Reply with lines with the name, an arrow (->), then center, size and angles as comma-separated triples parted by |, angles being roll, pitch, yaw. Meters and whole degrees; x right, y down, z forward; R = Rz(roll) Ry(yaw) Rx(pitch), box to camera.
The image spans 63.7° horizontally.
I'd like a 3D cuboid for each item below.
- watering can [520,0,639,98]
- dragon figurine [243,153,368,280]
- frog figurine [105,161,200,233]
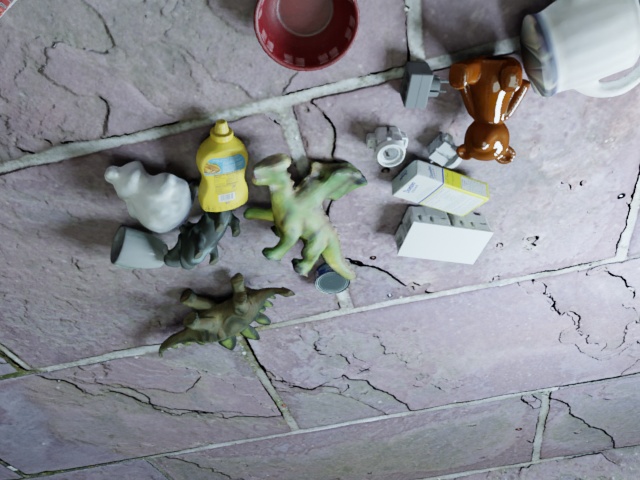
watering can -> 0.420, -0.352, 0.796 | 0.223, 0.106, 0.341 | -20, 134, 15
dragon figurine -> 0.003, -0.054, 1.068 | 0.406, 0.125, 0.239 | 25, 120, -39
frog figurine -> -0.328, -0.087, 0.980 | 0.136, 0.125, 0.158 | -17, 149, 39
